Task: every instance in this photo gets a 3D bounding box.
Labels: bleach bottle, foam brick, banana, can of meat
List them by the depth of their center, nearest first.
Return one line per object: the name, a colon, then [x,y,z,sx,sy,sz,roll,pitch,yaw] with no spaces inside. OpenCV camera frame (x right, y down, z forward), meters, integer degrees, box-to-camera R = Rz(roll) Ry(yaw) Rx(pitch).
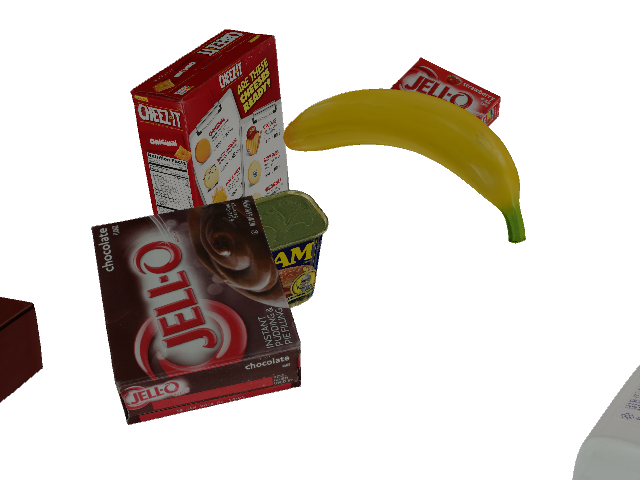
bleach bottle: [0.243,0.098,0.648,0.103,0.068,0.250,18,29,29]
banana: [0.054,-0.064,0.698,0.198,0.070,0.037,26,13,34]
foam brick: [-0.233,0.077,0.715,0.053,0.051,0.078,9,28,24]
can of meat: [-0.049,0.016,0.868,0.102,0.084,0.057,-18,49,-25]

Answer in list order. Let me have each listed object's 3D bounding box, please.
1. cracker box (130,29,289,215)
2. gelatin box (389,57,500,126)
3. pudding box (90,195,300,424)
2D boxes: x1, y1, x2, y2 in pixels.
cracker box: [-0.105,-0.084,1.086,0.072,0.214,0.164,13,37,27]
gelatin box: [0.103,-0.116,0.948,0.089,0.073,0.030,33,-25,25]
pudding box: [-0.066,0.033,0.549,0.090,0.039,0.113,-11,45,-10]
